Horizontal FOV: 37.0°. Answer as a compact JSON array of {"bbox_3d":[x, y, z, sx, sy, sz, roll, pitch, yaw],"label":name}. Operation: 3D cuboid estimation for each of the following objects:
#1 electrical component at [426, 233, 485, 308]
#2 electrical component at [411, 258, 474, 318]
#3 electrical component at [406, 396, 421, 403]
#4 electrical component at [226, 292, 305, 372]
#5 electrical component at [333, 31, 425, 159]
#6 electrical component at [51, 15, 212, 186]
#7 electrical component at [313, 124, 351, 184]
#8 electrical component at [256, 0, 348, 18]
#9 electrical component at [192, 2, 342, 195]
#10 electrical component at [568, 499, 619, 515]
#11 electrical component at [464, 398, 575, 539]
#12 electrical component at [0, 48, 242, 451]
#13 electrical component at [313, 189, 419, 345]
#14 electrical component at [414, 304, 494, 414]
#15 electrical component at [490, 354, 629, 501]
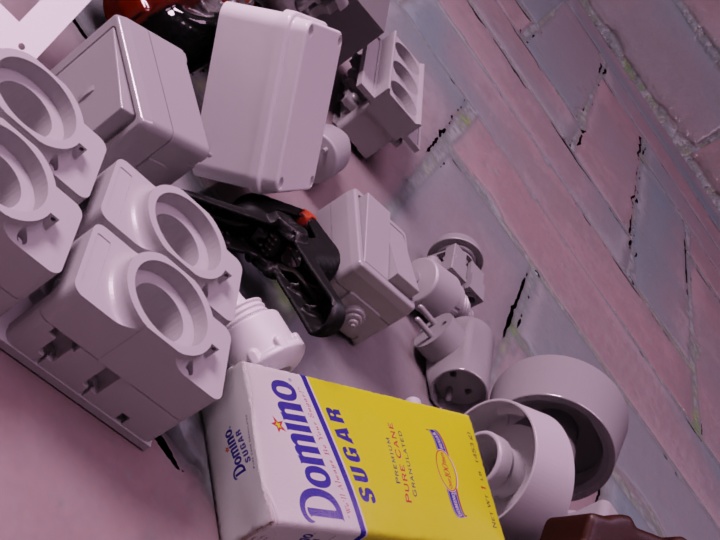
[{"bbox_3d":[0.079,0.002,0.906,0.066,0.048,0.055,45,35,-25],"label":"electrical component"},{"bbox_3d":[0.064,0.021,0.860,0.078,0.040,0.040,34,33,-40],"label":"electrical component"},{"bbox_3d":[0.035,0.108,0.711,0.035,0.035,0.061,45,25,-25],"label":"electrical component"},{"bbox_3d":[-0.064,0.035,0.603,0.062,0.048,0.048,56,23,15],"label":"electrical component"},{"bbox_3d":[0.018,-0.155,0.956,0.078,0.063,0.121,46,27,-24],"label":"electrical component"},{"bbox_3d":[-0.134,-0.094,0.602,0.061,0.062,0.096,24,41,-51],"label":"electrical component"},{"bbox_3d":[-0.026,-0.092,0.827,0.040,0.040,0.078,55,24,-5],"label":"electrical component"},{"bbox_3d":[-0.058,-0.221,0.792,0.089,0.050,0.055,49,-6,39],"label":"electrical component"},{"bbox_3d":[-0.057,-0.108,0.686,0.078,0.057,0.113,-20,123,-73],"label":"electrical component"},{"bbox_3d":[0.141,0.201,0.729,0.050,0.089,0.055,55,24,-5],"label":"electrical component"},{"bbox_3d":[0.099,0.138,0.722,0.064,0.099,0.099,31,35,-33],"label":"electrical component"},{"bbox_3d":[-0.139,-0.017,0.502,0.186,0.060,0.105,43,28,-28],"label":"electrical component"},{"bbox_3d":[0.000,0.000,0.740,0.062,0.061,0.096,40,29,-34],"label":"electrical component"},{"bbox_3d":[0.068,0.060,0.817,0.079,0.043,0.077,49,25,-16],"label":"electrical component"},{"bbox_3d":[0.145,0.125,0.812,0.108,0.108,0.060,52,31,-12],"label":"electrical component"}]
